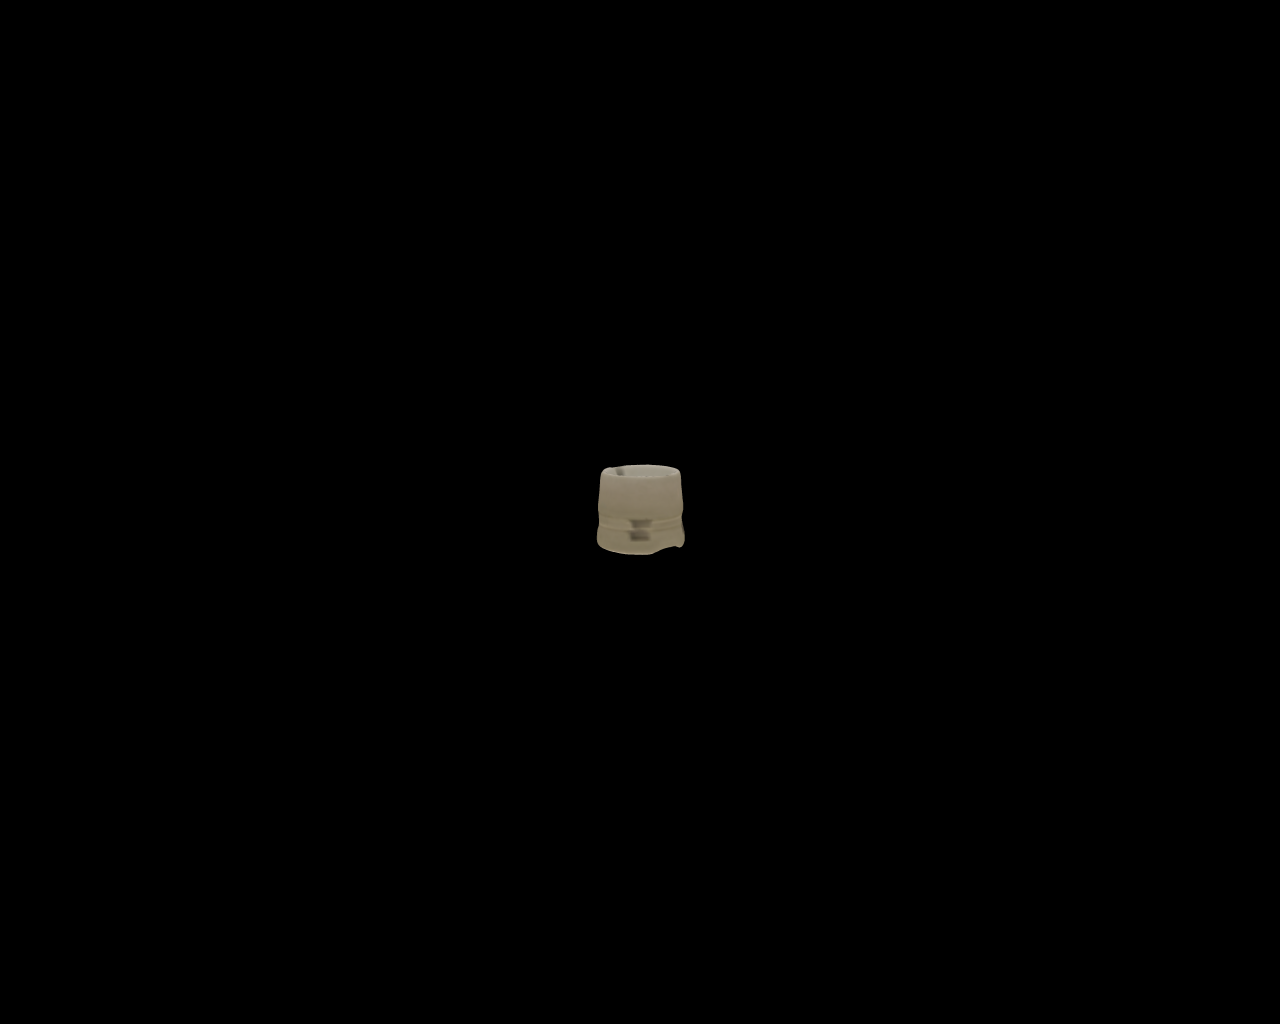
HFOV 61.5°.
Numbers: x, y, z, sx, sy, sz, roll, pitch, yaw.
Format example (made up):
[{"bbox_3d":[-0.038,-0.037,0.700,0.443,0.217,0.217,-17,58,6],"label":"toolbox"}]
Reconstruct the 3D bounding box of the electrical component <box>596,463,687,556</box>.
[{"bbox_3d":[0.001,-0.003,0.650,0.055,0.047,0.055,0,12,0],"label":"electrical component"}]
